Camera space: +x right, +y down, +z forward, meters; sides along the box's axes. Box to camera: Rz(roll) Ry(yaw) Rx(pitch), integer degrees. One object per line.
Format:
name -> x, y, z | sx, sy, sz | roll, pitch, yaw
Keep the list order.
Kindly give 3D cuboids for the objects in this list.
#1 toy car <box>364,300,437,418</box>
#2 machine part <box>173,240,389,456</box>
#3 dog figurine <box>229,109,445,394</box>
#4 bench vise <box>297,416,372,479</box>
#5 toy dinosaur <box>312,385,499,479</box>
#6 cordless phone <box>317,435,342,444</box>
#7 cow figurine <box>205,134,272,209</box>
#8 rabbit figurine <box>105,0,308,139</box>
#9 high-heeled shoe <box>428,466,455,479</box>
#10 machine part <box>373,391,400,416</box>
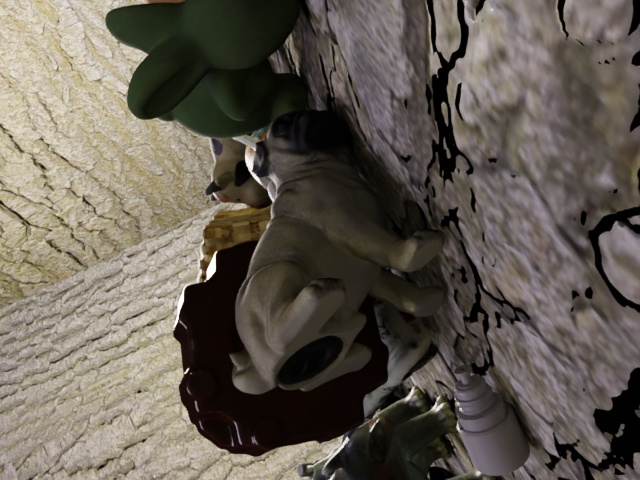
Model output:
toy car -> 0.052, 0.124, 0.544 | 0.073, 0.056, 0.201 | 53, 146, 22
machine part -> -0.030, 0.080, 0.430 | 0.179, 0.179, 0.056 | 61, 153, 15
dog figurine -> -0.022, -0.002, 0.400 | 0.191, 0.172, 0.121 | 50, 158, 34
bench vise -> 0.075, 0.377, 0.844 | 0.129, 0.240, 0.224 | -46, 44, 39
toy dinosaur -> 0.066, 0.259, 0.595 | 0.404, 0.192, 0.131 | 91, 153, -72
cordless phone -> 0.001, 0.263, 0.934 | 0.147, 0.089, 0.184 | 46, 157, 27
cow figurine -> -0.110, -0.132, 0.700 | 0.085, 0.127, 0.194 | 175, 71, -86
rabbit figurine -> -0.083, -0.158, 0.427 | 0.170, 0.159, 0.121 | -29, 77, 68
high-heeled shoe -> 0.169, 0.307, 0.644 | 0.248, 0.086, 0.145 | 98, 180, -47
machine part -> 0.102, 0.250, 0.838 | 0.138, 0.039, 0.084 | 66, -161, -61
